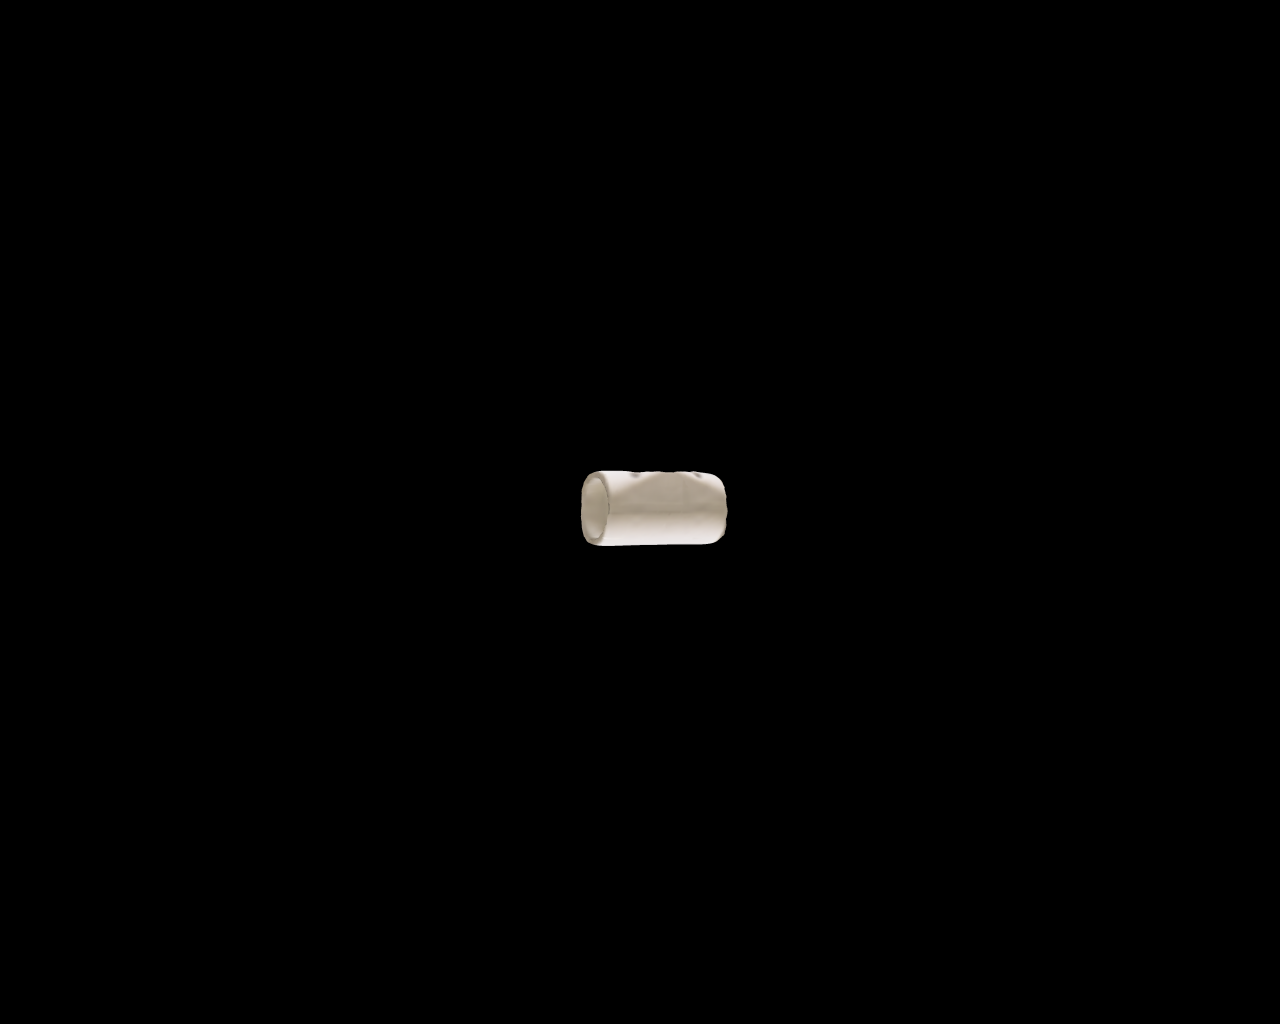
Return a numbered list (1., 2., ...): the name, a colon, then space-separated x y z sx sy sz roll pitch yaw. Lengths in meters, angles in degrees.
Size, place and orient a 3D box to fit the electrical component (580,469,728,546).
1. electrical component: 0.001 -0.003 0.650 0.077 0.044 0.079 0 0 -25
